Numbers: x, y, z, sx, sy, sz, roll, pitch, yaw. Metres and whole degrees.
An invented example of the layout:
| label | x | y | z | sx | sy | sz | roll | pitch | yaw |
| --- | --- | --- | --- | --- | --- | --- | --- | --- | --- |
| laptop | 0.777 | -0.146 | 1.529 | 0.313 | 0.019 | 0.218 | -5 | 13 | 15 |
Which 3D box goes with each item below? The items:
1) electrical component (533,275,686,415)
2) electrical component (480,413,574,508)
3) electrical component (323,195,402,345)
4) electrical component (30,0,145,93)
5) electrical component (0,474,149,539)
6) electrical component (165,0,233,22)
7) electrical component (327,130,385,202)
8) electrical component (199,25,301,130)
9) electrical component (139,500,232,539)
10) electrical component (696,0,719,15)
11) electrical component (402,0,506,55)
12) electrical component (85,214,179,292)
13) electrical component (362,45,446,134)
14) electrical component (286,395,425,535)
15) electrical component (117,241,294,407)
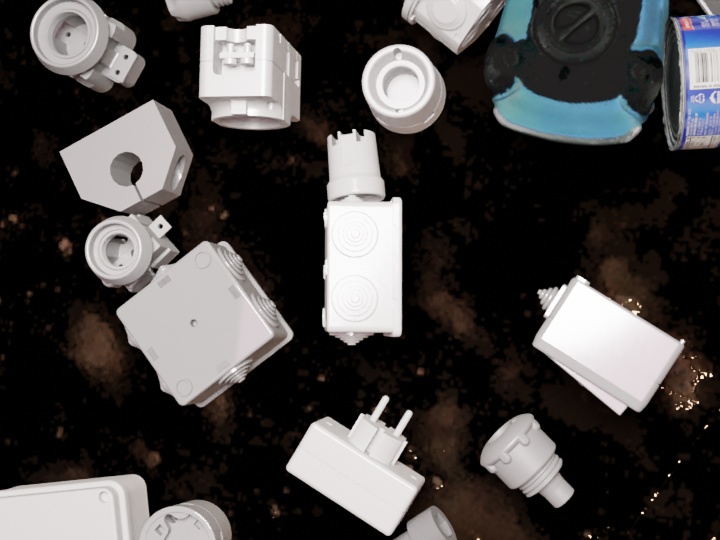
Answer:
| label | x | y | z | sx | sy | sz | roll | pitch | yaw |
| --- | --- | --- | --- | --- | --- | --- | --- | --- | --- |
| electrical component | 0.153 | 0.047 | 0.704 | 0.096 | 0.062 | 0.061 | 33 | 93 | 10 |
| electrical component | 0.115 | 0.130 | 0.716 | 0.048 | 0.048 | 0.062 | -45 | 88 | 5 |
| electrical component | 0.000 | 0.000 | 0.716 | 0.048 | 0.099 | 0.099 | 0 | 87 | -3 |
| electrical component | -0.202 | -0.165 | 0.780 | 0.078 | 0.057 | 0.058 | 30 | 92 | 10 |
| electrical component | -0.211 | 0.190 | 0.763 | 0.113 | 0.057 | 0.078 | -7 | 86 | 9 |
| electrical component | -0.109 | -0.205 | 0.773 | 0.062 | 0.043 | 0.043 | -12 | 85 | 8 |
| electrical component | -0.004 | -0.071 | 0.750 | 0.040 | 0.040 | 0.046 | -7 | 80 | 10 |
| electrical component | -0.074 | -0.129 | 0.739 | 0.050 | 0.089 | 0.055 | 1 | 87 | 10 |
| electrical component | -0.120 | 0.189 | 0.752 | 0.055 | 0.047 | 0.055 | -1 | 87 | 10 |
| electrical component | 0.281 | -0.194 | 0.697 | 0.109 | 0.056 | 0.108 | -33 | 82 | 7 |
| electrical component | 0.069 | -0.189 | 0.723 | 0.051 | 0.080 | 0.080 | 40 | 94 | 4 |
| electrical component | -0.165 | -0.013 | 0.766 | 0.066 | 0.055 | 0.048 | -43 | 81 | 5 |
| electrical component | 0.030 | -0.125 | 0.742 | 0.055 | 0.047 | 0.055 | -1 | 87 | 10 |
| electrical component | 0.007 | 0.123 | 0.733 | 0.083 | 0.047 | 0.075 | 31 | 93 | 10 |
| electrical component | -0.110 | 0.038 | 0.757 | 0.100 | 0.048 | 0.099 | -38 | 81 | 6 |
